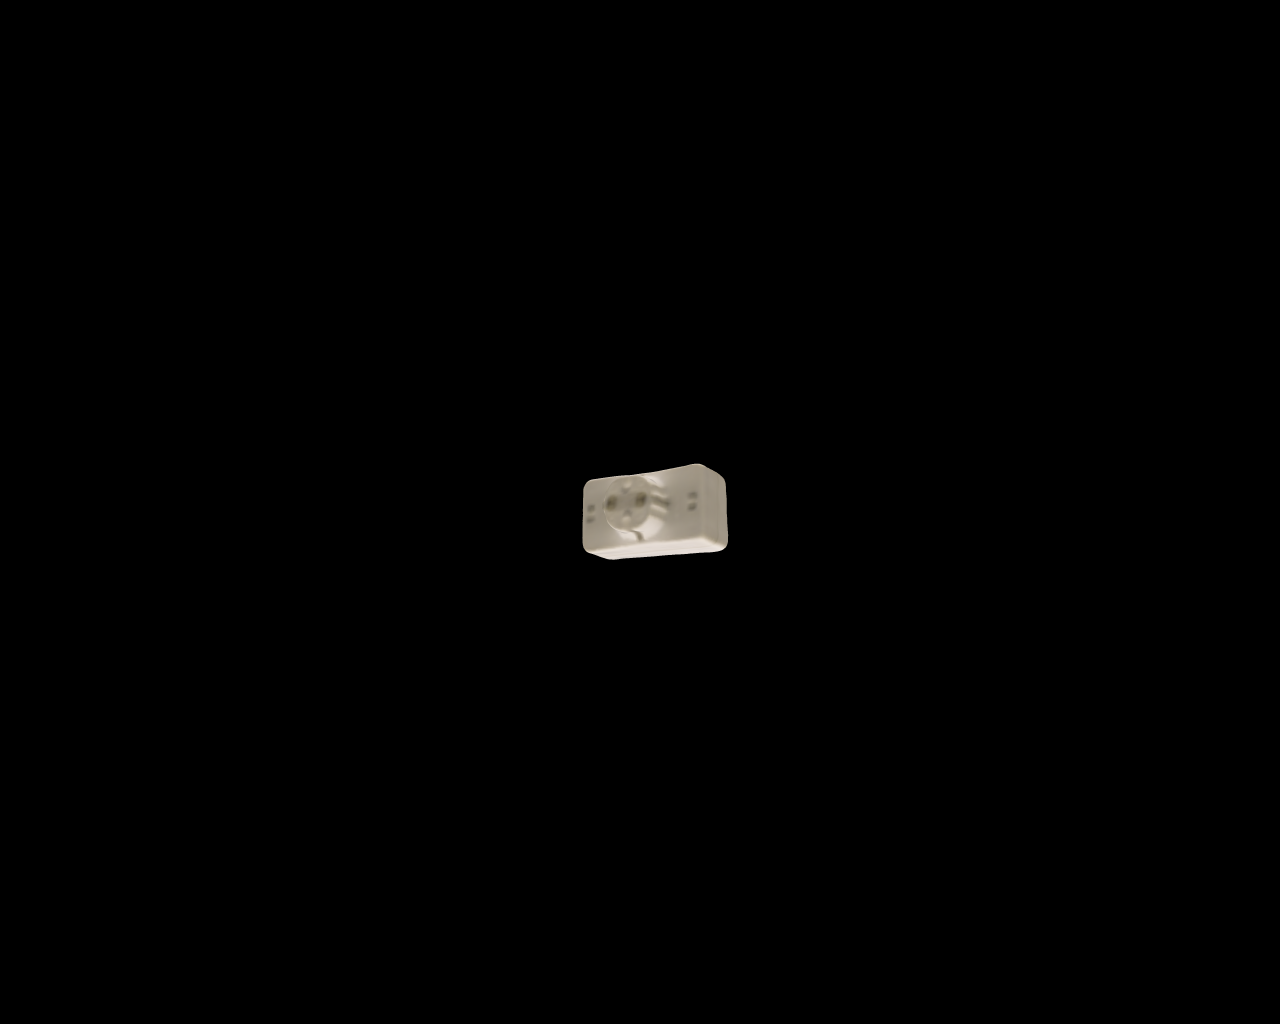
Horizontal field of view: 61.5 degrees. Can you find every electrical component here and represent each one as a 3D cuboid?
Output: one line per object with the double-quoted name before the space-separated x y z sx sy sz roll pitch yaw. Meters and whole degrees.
"electrical component" 0.001 -0.003 0.650 0.083 0.047 0.075 -7 -15 26
